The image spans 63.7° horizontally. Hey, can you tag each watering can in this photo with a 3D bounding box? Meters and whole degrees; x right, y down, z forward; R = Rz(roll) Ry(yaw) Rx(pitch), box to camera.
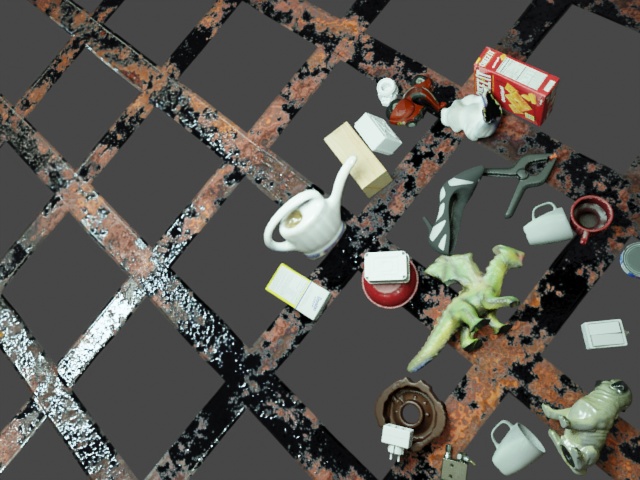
[{"bbox_3d":[0.004,-0.073,1.445,0.347,0.220,0.106,-39,49,4],"label":"watering can"}]

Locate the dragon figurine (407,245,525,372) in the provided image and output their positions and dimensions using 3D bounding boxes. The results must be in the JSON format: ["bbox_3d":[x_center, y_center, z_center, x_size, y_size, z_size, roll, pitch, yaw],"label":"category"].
[{"bbox_3d":[0.360,0.148,1.339,0.409,0.120,0.248,-29,50,6],"label":"dragon figurine"}]

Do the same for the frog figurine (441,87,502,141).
[{"bbox_3d":[0.428,-0.346,1.467,0.158,0.123,0.138,-19,75,51],"label":"frog figurine"}]
